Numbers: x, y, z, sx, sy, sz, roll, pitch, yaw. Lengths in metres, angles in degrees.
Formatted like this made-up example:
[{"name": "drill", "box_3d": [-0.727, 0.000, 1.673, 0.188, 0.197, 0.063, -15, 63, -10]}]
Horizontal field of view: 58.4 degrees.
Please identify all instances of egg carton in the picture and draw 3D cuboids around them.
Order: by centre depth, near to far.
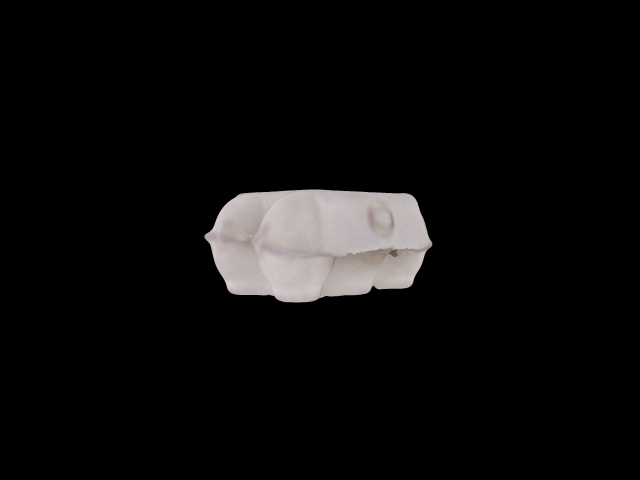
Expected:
[{"name": "egg carton", "box_3d": [0.004, 0.001, 0.400, 0.107, 0.069, 0.151, 2, 3, 43]}]
